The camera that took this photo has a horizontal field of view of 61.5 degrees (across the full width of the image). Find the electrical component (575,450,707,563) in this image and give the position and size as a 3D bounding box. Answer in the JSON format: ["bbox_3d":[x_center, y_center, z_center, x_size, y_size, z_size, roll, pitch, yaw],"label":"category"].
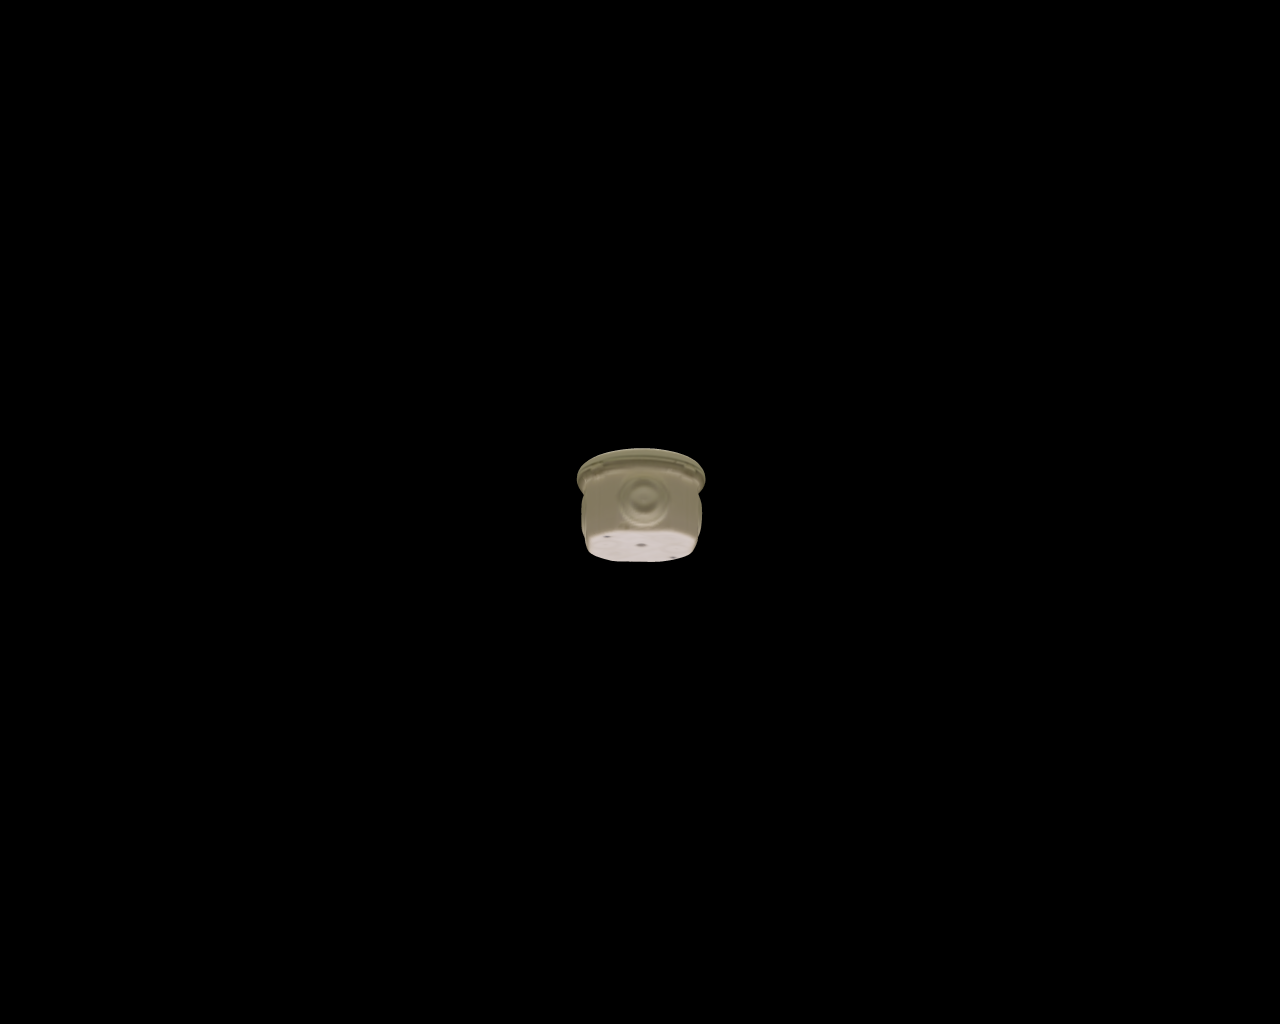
[{"bbox_3d":[0.001,-0.003,0.650,0.080,0.051,0.080,0,-19,0],"label":"electrical component"}]
